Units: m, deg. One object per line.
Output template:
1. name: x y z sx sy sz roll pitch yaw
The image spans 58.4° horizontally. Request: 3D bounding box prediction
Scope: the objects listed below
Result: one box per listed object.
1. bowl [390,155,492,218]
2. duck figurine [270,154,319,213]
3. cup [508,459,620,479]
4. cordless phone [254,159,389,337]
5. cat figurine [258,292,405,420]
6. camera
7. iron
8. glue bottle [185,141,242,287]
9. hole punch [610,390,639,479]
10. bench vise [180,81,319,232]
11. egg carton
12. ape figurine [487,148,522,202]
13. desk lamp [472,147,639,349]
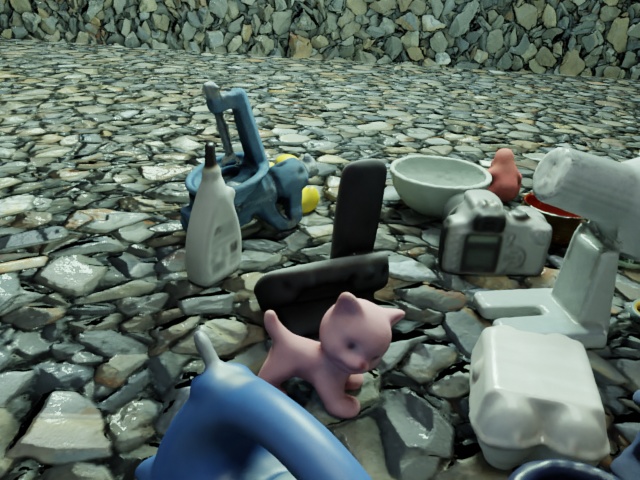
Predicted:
1. bowl: 0.195 -0.082 0.950 0.167 0.075 0.167 3 25 -1
2. duck figurine: -0.049 -0.095 0.932 0.104 0.086 0.078 17 29 27
3. cup: 0.157 0.193 0.341 0.118 0.095 0.091 -7 27 -21
4. cordless phone: 0.006 0.002 0.618 0.148 0.185 0.093 -11 29 -27
5. cat figurine: 0.009 0.091 0.510 0.127 0.118 0.067 6 26 6
6. camera: 0.232 -0.023 0.800 0.143 0.101 0.136 2 25 -3
7. iron: -0.005 0.161 0.333 0.257 0.141 0.119 25 33 38
8. glue bottle: -0.129 -0.034 0.690 0.037 0.173 0.078 17 29 27
9. hole punch: 0.294 0.160 0.432 0.101 0.091 0.108 -11 29 -27
10. bench vise: -0.104 -0.119 0.817 0.121 0.220 0.208 23 32 35
11. egg carton: 0.183 0.134 0.498 0.107 0.069 0.150 8 26 10
12. ape figurine: 0.327 -0.120 1.026 0.077 0.092 0.076 6 25 5
13. desk lamp: 0.293 0.006 0.615 0.203 0.214 0.117 -1 26 -10
